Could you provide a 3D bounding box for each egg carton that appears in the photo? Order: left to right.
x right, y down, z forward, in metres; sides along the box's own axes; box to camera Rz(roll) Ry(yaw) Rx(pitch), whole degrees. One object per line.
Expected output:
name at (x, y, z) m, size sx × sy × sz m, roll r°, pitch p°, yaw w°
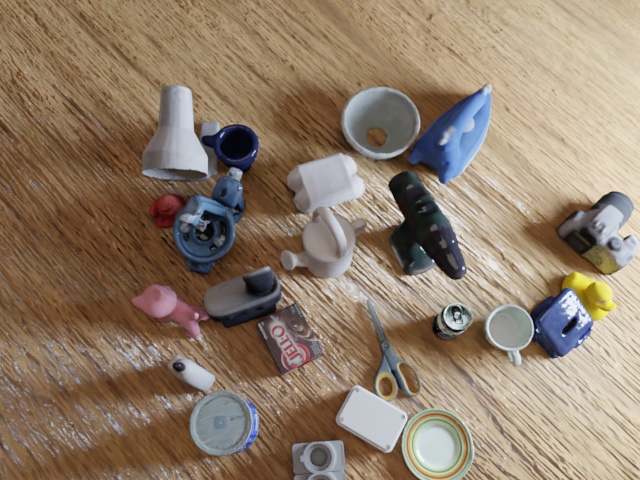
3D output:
egg carton at (0.011, -0.116, 1.181) m, size 0.150 × 0.069 × 0.107 m, roll -18°, pitch 72°, yaw -7°

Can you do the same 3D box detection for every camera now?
camera at (0.580, -0.027, 1.146) m, size 0.137 × 0.101 × 0.143 m, roll -43°, pitch 77°, yaw -14°

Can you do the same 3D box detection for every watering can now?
watering can at (0.011, 0.006, 1.074) m, size 0.101 × 0.194 × 0.173 m, roll 36°, pitch 74°, yaw 11°

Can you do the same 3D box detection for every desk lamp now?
desk lamp at (-0.270, -0.190, 1.124) m, size 0.118 × 0.213 × 0.203 m, roll -1°, pitch 71°, yaw -1°

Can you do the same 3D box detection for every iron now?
iron at (0.299, -0.249, 1.194) m, size 0.118 × 0.141 × 0.258 m, roll 35°, pitch 74°, yaw 11°

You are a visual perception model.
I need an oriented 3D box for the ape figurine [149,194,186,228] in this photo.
ape figurine at (-0.302, -0.064, 1.145) m, size 0.077 × 0.092 × 0.076 m, roll 32°, pitch 74°, yaw 10°

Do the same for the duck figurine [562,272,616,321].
duck figurine at (0.526, 0.103, 1.108) m, size 0.077 × 0.086 × 0.104 m, roll -35°, pitch 75°, yaw -12°

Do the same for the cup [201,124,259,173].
cup at (-0.182, -0.181, 1.186) m, size 0.117 × 0.095 × 0.092 m, roll 10°, pitch 71°, yaw 2°

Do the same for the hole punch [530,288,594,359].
hole punch at (0.460, 0.158, 1.085) m, size 0.109 × 0.091 × 0.101 m, roll -42°, pitch 77°, yaw -14°

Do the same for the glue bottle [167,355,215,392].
glue bottle at (-0.234, 0.229, 1.004) m, size 0.078 × 0.173 × 0.037 m, roll 29°, pitch 73°, yaw 9°

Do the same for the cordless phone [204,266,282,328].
cordless phone at (-0.146, 0.089, 1.047) m, size 0.147 × 0.185 × 0.094 m, roll -22°, pitch 73°, yaw -8°

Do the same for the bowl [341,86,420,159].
bowl at (0.125, -0.238, 1.222) m, size 0.167 × 0.075 × 0.167 m, roll 0°, pitch 71°, yaw -1°

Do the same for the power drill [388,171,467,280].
power drill at (0.193, -0.007, 1.074) m, size 0.075 × 0.208 × 0.229 m, roll -22°, pitch 73°, yaw -8°

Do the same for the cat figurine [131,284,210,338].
cat figurine at (-0.278, 0.125, 1.067) m, size 0.127 × 0.118 × 0.067 m, roll 23°, pitch 72°, yaw 7°

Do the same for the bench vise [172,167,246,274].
bench vise at (-0.216, -0.057, 1.077) m, size 0.121 × 0.220 × 0.207 m, roll 5°, pitch 71°, yaw 1°
